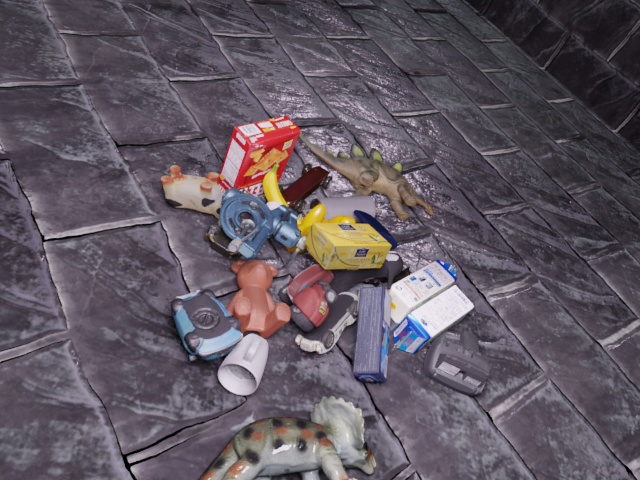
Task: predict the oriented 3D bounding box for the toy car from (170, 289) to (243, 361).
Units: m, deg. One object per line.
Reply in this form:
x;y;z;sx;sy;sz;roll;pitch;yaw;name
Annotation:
-0.226;0.176;1.038;0.109;0.102;0.162;-20;47;-35;toy car

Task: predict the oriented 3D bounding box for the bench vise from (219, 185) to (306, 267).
-0.134;-0.019;1.169;0.223;0.129;0.241;43;24;-10;bench vise

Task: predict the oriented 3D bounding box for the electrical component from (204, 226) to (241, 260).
-0.215;0.005;1.244;0.102;0.045;0.078;37;45;4;electrical component

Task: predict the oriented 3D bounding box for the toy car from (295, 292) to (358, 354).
0.024;0.180;1.183;0.074;0.056;0.202;16;38;29;toy car

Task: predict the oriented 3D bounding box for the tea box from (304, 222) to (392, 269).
0.063;0.013;1.202;0.169;0.068;0.098;-2;34;-39;tea box

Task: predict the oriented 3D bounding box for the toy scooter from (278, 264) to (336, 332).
-0.014;0.110;1.148;0.075;0.135;0.184;50;-2;-27;toy scooter

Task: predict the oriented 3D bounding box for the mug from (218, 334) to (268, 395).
-0.139;0.225;1.040;0.081;0.109;0.107;21;31;2;mug

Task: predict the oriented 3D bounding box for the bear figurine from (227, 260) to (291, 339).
-0.131;0.107;1.136;0.120;0.132;0.196;14;51;-16;bear figurine

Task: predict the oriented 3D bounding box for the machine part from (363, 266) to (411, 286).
0.166;0.086;1.364;0.139;0.039;0.084;2;40;-20;machine part

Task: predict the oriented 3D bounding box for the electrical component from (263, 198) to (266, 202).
-0.157;-0.058;1.320;0.021;0.094;0.063;20;6;-3;electrical component

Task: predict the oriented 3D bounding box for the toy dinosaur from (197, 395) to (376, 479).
-0.070;0.371;0.932;0.405;0.131;0.192;4;36;-17;toy dinosaur

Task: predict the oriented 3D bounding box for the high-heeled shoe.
0.079;0.061;1.300;0.249;0.086;0.145;7;37;2;high-heeled shoe

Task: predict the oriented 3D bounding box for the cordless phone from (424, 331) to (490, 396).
0.324;0.261;1.263;0.147;0.088;0.184;25;32;-2;cordless phone

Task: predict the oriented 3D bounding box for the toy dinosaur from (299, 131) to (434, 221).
0.139;-0.188;1.564;0.471;0.105;0.199;25;35;-16;toy dinosaur

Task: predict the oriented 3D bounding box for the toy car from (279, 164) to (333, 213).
-0.045;-0.140;1.460;0.089;0.053;0.202;29;46;18;toy car

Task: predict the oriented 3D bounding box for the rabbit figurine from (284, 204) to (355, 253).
-0.003;-0.004;1.303;0.173;0.162;0.122;-3;62;-6;rabbit figurine

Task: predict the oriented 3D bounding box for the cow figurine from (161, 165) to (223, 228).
-0.271;-0.096;1.274;0.195;0.127;0.085;11;44;2;cow figurine

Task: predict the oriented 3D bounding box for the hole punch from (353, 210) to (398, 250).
0.137;-0.016;1.393;0.116;0.092;0.142;0;31;-29;hole punch

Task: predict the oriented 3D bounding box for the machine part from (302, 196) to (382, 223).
0.061;-0.079;1.437;0.243;0.079;0.079;-6;53;-29;machine part

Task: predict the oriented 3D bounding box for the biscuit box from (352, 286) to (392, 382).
0.114;0.204;1.165;0.063;0.059;0.203;-7;56;24;biscuit box
